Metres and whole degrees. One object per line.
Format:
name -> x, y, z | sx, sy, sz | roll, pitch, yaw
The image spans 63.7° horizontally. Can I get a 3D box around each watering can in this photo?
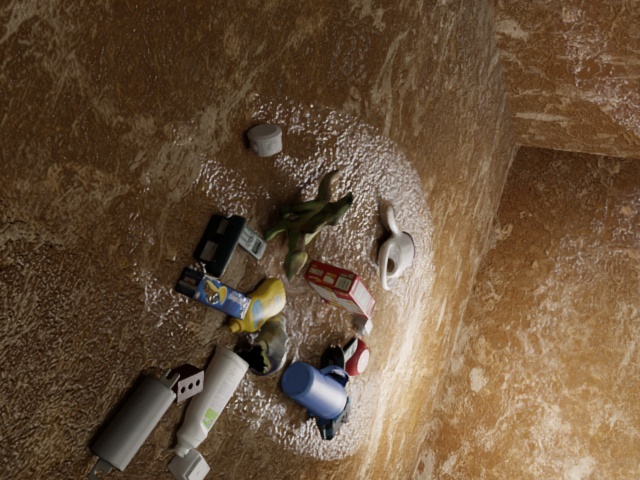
watering can -> 0.292, 0.019, 1.983 | 0.226, 0.104, 0.343 | -22, 119, -56

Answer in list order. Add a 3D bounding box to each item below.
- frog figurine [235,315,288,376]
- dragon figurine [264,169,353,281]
frog figurine -> -0.132, 0.280, 1.369 | 0.135, 0.123, 0.161 | -53, 171, 29
dragon figurine -> 0.004, -0.067, 1.324 | 0.120, 0.241, 0.417 | 46, 61, -24
